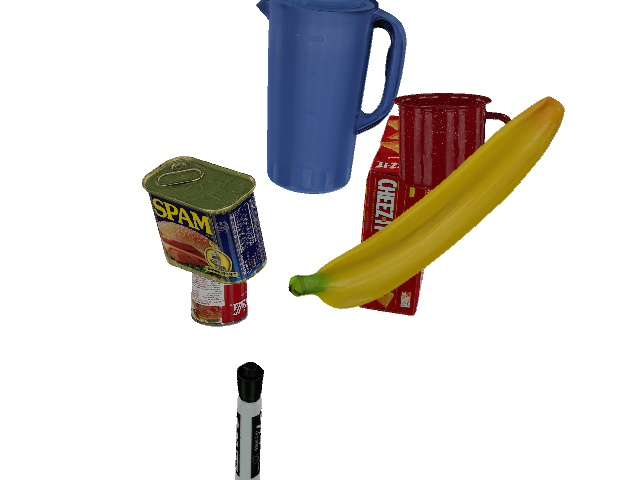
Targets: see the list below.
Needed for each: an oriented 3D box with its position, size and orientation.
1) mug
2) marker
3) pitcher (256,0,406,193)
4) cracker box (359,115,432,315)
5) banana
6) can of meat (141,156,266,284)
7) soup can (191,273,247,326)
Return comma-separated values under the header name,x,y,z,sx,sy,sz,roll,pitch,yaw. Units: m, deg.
name,x,y,z,sx,sy,sz,roll,pitch,yaw
mug,0.128,-0.095,1.020,0.117,0.081,0.093,2,15,11
marker,-0.052,0.135,0.768,0.020,0.121,0.020,3,36,-2
pitcher,0.005,-0.184,1.318,0.144,0.243,0.149,-9,29,-28
cracker box,0.092,-0.036,1.224,0.072,0.164,0.213,6,23,8
banana,0.070,-0.013,0.655,0.197,0.037,0.069,-37,-12,-5
can of meat,-0.098,-0.016,0.925,0.102,0.084,0.057,19,44,34
soup can,-0.121,0.042,1.265,0.068,0.102,0.068,0,20,0
